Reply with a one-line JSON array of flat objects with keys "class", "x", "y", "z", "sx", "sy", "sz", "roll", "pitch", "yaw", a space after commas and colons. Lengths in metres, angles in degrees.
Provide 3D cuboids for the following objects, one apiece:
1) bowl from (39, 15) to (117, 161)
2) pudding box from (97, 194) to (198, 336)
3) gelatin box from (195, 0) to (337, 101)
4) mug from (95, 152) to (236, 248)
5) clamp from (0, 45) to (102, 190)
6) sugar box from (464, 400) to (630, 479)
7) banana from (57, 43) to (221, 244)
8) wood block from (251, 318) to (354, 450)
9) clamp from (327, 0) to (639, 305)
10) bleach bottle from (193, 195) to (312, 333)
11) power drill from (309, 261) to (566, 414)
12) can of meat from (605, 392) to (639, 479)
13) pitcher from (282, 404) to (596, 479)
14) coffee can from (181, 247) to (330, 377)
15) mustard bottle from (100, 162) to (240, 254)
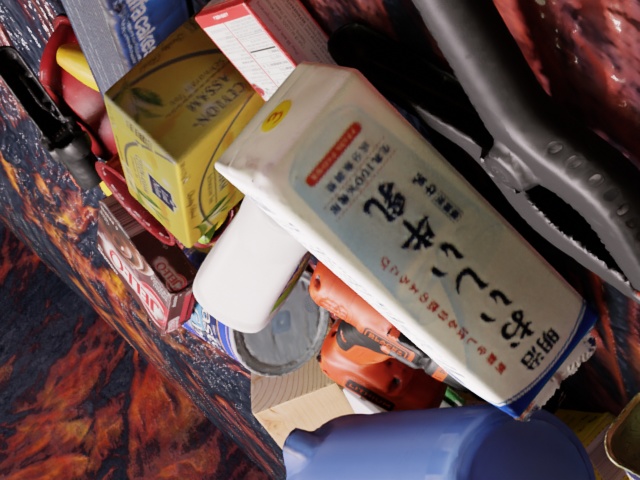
[{"class": "bowl", "x": -0.200, "y": -0.122, "z": 0.959, "sx": 0.162, "sy": 0.055, "sz": 0.162, "roll": 41, "pitch": 164, "yaw": 14}, {"class": "pudding box", "x": -0.155, "y": 0.020, "z": 0.957, "sx": 0.113, "sy": 0.039, "sz": 0.090, "roll": 53, "pitch": 152, "yaw": 17}, {"class": "gelatin box", "x": -0.021, "y": -0.105, "z": 0.603, "sx": 0.089, "sy": 0.030, "sz": 0.073, "roll": 48, "pitch": 164, "yaw": -22}, {"class": "mug", "x": -0.117, "y": -0.047, "z": 0.890, "sx": 0.117, "sy": 0.081, "sz": 0.093, "roll": 48, "pitch": 164, "yaw": -10}, {"class": "clamp", "x": -0.228, "y": -0.097, "z": 0.917, "sx": 0.120, "sy": 0.039, "sz": 0.171, "roll": 56, "pitch": 168, "yaw": 9}, {"class": "sugar box", "x": 0.162, "y": 0.166, "z": 0.762, "sx": 0.093, "sy": 0.048, "sz": 0.176, "roll": 57, "pitch": 155, "yaw": -8}, {"class": "banana", "x": -0.121, "y": -0.090, "z": 0.826, "sx": 0.198, "sy": 0.069, "sz": 0.037, "roll": 50, "pitch": 141, "yaw": 12}, {"class": "wood block", "x": 0.017, "y": 0.186, "z": 1.077, "sx": 0.206, "sy": 0.091, "sz": 0.090, "roll": 57, "pitch": -162, "yaw": -37}, {"class": "clamp", "x": 0.086, "y": -0.045, "z": 0.480, "sx": 0.210, "sy": 0.036, "sz": 0.165, "roll": 45, "pitch": 172, "yaw": -10}, {"class": "bleach bottle", "x": -0.028, "y": -0.008, "z": 0.695, "sx": 0.068, "sy": 0.102, "sz": 0.251, "roll": 33, "pitch": 164, "yaw": -1}, {"class": "power drill", "x": 0.073, "y": 0.083, "z": 0.772, "sx": 0.184, "sy": 0.057, "sz": 0.188, "roll": 32, "pitch": 160, "yaw": 6}, {"class": "can of meat", "x": 0.217, "y": 0.135, "z": 0.576, "sx": 0.102, "sy": 0.057, "sz": 0.084, "roll": 24, "pitch": 157, "yaw": 52}, {"class": "pitcher", "x": 0.085, "y": 0.182, "z": 0.734, "sx": 0.243, "sy": 0.149, "sz": 0.145, "roll": 150, "pitch": 113, "yaw": -63}, {"class": "coffee can", "x": -0.071, "y": 0.059, "z": 1.004, "sx": 0.141, "sy": 0.102, "sz": 0.102, "roll": 22, "pitch": 153, "yaw": 54}, {"class": "mustard bottle", "x": -0.124, "y": -0.029, "z": 0.988, "sx": 0.096, "sy": 0.058, "sz": 0.192, "roll": 34, "pitch": 173, "yaw": -41}]
